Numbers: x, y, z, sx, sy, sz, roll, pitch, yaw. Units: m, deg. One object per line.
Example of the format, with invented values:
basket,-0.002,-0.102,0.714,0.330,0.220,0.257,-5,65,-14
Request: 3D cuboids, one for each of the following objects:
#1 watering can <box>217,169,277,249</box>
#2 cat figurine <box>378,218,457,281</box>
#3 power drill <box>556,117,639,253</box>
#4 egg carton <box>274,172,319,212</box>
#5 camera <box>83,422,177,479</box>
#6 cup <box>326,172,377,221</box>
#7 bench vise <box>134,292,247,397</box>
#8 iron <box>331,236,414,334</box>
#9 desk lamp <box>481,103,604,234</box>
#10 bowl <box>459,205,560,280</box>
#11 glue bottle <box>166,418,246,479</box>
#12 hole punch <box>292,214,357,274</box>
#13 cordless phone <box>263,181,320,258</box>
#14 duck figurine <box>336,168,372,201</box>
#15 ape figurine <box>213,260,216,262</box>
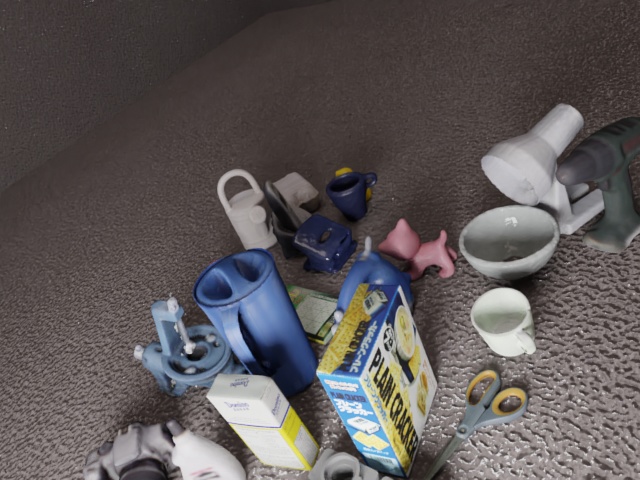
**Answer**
watering can,-0.163,-0.075,1.323,0.172,0.194,0.101,12,48,43
cat figurine,0.177,0.012,1.054,0.127,0.118,0.067,-9,36,22
power drill,0.467,-0.088,0.929,0.230,0.209,0.075,-40,36,-23
egg carton,-0.069,-0.109,1.428,0.107,0.069,0.150,-31,33,-11
camera,-0.289,0.360,0.872,0.143,0.101,0.136,-25,33,-1
cup,0.082,-0.098,1.292,0.117,0.095,0.091,-22,33,3
bench vise,-0.252,0.189,0.982,0.207,0.220,0.121,-15,34,14
iron,0.066,0.119,0.951,0.118,0.142,0.258,-3,39,30
desk lamp,0.399,-0.116,1.007,0.203,0.214,0.117,-33,34,-14
bowl,0.330,0.016,0.992,0.167,0.075,0.167,-16,34,12
glue bottle,-0.171,0.306,0.807,0.078,0.173,0.037,-23,33,1
hole punch,0.011,0.004,1.196,0.100,0.091,0.109,5,43,37
cordless phone,-0.075,-0.068,1.266,0.094,0.185,0.147,-23,33,2
duck figurine,0.063,-0.132,1.360,0.104,0.086,0.077,0,40,32
ape figurine,-0.208,0.081,1.225,0.076,0.092,0.077,-29,33,-7
